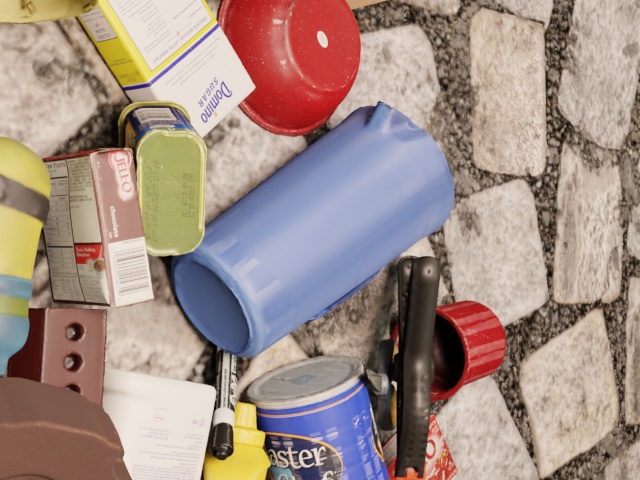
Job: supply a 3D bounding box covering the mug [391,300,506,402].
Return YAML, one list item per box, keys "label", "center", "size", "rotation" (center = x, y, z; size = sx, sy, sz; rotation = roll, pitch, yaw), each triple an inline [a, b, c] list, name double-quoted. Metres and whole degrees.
- label: "mug"
  center: [0.128, 0.115, 1.065]
  size: [0.081, 0.093, 0.117]
  rotation: [-10, 126, -48]

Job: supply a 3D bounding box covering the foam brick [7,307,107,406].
- label: "foam brick"
  center: [-0.193, 0.088, 0.780]
  size: [0.052, 0.051, 0.078]
  rotation: [5, 85, -43]

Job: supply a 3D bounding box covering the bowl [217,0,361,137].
- label: "bowl"
  center: [-0.014, -0.175, 0.955]
  size: [0.161, 0.055, 0.162]
  rotation: [2, 87, -43]

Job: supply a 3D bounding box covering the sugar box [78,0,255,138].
- label: "sugar box"
  center: [-0.131, -0.168, 0.851]
  size: [0.093, 0.048, 0.176]
  rotation: [-48, 123, -33]

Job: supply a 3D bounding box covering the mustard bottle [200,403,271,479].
- label: "mustard bottle"
  center: [-0.076, 0.228, 0.861]
  size: [0.058, 0.096, 0.191]
  rotation: [9, 78, 3]

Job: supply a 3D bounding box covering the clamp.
- label: "clamp"
  center: [0.084, 0.109, 0.949]
  size: [0.036, 0.164, 0.210]
  rotation: [2, 83, 1]

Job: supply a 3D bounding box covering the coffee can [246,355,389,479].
- label: "coffee can"
  center: [0.003, 0.184, 0.925]
  size: [0.102, 0.103, 0.140]
  rotation: [-24, 105, -41]

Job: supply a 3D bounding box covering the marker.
- label: "marker"
  center: [-0.077, 0.128, 0.868]
  size: [0.020, 0.020, 0.121]
  rotation: [44, 28, -33]

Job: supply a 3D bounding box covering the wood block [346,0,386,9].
- label: "wood block"
  center: [0.088, -0.283, 0.950]
  size: [0.090, 0.207, 0.090]
  rotation: [49, 58, -30]

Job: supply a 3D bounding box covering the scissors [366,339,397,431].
- label: "scissors"
  center: [0.056, 0.115, 0.970]
  size: [0.201, 0.016, 0.096]
  rotation: [73, 19, -61]

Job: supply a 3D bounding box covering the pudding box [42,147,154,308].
- label: "pudding box"
  center: [-0.167, -0.009, 0.781]
  size: [0.039, 0.090, 0.113]
  rotation: [-10, 97, -40]

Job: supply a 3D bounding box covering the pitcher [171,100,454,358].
- label: "pitcher"
  center: [-0.006, 0.001, 0.918]
  size: [0.242, 0.145, 0.149]
  rotation: [-37, 100, -34]

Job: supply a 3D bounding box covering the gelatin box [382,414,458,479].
- label: "gelatin box"
  center: [0.093, 0.227, 1.058]
  size: [0.089, 0.030, 0.073]
  rotation: [-40, 115, -37]

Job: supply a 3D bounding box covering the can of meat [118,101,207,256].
- label: "can of meat"
  center: [-0.119, -0.047, 0.807]
  size: [0.057, 0.084, 0.102]
  rotation: [-3, 110, -16]

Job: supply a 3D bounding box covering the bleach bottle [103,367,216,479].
- label: "bleach bottle"
  center: [-0.149, 0.228, 0.811]
  size: [0.102, 0.068, 0.251]
  rotation: [17, 79, -41]
